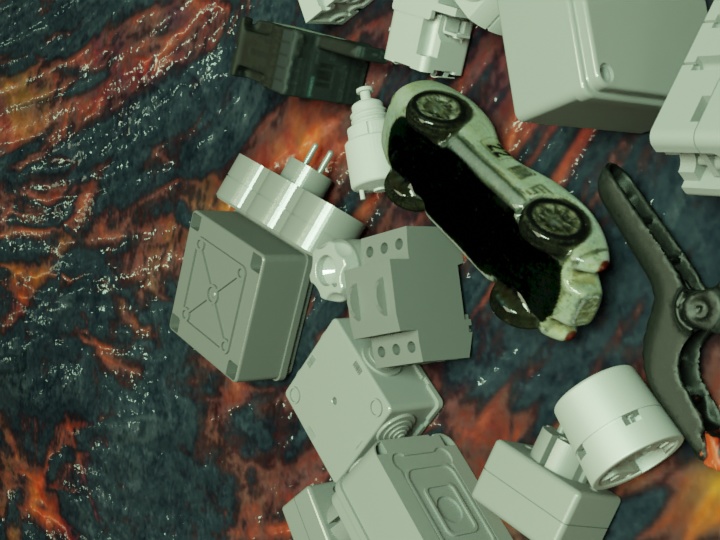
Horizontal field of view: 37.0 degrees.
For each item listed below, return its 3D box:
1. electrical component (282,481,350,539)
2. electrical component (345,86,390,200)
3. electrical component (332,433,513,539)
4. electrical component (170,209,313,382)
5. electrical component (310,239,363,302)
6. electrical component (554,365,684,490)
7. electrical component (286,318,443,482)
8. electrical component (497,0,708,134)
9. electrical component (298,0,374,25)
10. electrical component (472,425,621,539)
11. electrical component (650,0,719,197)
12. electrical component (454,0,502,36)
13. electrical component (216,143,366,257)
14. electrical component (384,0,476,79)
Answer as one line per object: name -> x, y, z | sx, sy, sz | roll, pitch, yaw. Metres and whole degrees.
electrical component -> -0.008, 0.180, 0.766 | 0.076, 0.047, 0.065 | -46, 58, 39
electrical component -> 0.009, -0.089, 0.747 | 0.040, 0.040, 0.078 | -20, 76, 47
electrical component -> 0.042, 0.167, 0.685 | 0.057, 0.078, 0.113 | -53, 54, 32
electrical component -> -0.095, 0.019, 0.856 | 0.109, 0.056, 0.108 | 32, 114, 44
electrical component -> 0.000, 0.000, 0.742 | 0.043, 0.062, 0.043 | 1, 92, 49
electrical component -> 0.138, 0.084, 0.580 | 0.055, 0.055, 0.047 | -51, 54, 36
electrical component -> -0.001, 0.090, 0.755 | 0.099, 0.048, 0.099 | 57, 130, 32
electrical component -> 0.128, -0.131, 0.559 | 0.056, 0.109, 0.108 | -17, 78, 50
electrical component -> -0.021, -0.213, 0.777 | 0.066, 0.048, 0.055 | -27, 78, 46
electrical component -> 0.116, 0.115, 0.625 | 0.066, 0.047, 0.076 | 30, 99, 45
electrical component -> 0.187, -0.082, 0.508 | 0.056, 0.050, 0.089 | 9, 64, 49
electrical component -> 0.087, -0.181, 0.627 | 0.051, 0.080, 0.080 | -44, 59, 47
electrical component -> -0.045, -0.060, 0.802 | 0.138, 0.052, 0.073 | 31, 92, 44
electrical component -> 0.047, -0.161, 0.702 | 0.081, 0.042, 0.063 | 30, 117, 45
